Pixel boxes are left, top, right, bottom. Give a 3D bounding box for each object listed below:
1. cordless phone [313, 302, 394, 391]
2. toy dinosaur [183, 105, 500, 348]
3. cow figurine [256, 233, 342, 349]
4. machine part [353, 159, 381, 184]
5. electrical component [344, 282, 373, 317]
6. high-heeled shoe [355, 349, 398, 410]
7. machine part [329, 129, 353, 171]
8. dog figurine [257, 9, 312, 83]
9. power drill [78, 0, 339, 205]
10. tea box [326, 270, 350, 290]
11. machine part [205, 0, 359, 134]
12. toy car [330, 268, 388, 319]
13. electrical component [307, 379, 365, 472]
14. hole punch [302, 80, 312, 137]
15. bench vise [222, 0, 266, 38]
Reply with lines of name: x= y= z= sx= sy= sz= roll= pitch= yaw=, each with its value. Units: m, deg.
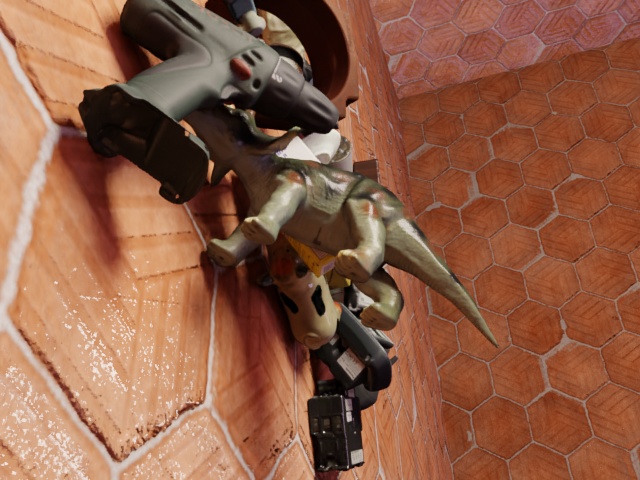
cordless phone: x=0.086 y=0.183 z=0.887 sx=0.184 sy=0.088 sz=0.147 roll=23 pitch=16 yaw=-50
toy dinosaur: x=0.017 y=-0.029 z=0.601 sx=0.192 sy=0.405 sz=0.131 roll=-66 pitch=-177 yaw=-35
cow figurine: x=-0.028 y=0.067 z=0.753 sx=0.127 sy=0.086 sz=0.194 roll=-84 pitch=159 yaw=-63
machine part: x=0.098 y=-0.075 z=1.074 sx=0.179 sy=0.056 sz=0.179 roll=-7 pitch=91 yaw=-84
electrical component: x=0.082 y=0.082 z=0.963 sx=0.047 sy=0.075 sz=0.119 roll=133 pitch=-34 yaw=-64
high-heeled shoe: x=0.063 y=0.234 z=1.032 sx=0.086 sy=0.145 sz=0.249 roll=49 pitch=-3 yaw=-18
machine part: x=0.022 y=-0.107 z=0.983 sx=0.243 sy=0.079 sz=0.079 roll=85 pitch=4 yaw=-53
dog figurine: x=-0.071 y=-0.354 z=0.922 sx=0.172 sy=0.121 sz=0.190 roll=-115 pitch=-149 yaw=-55
power drill: x=-0.095 y=-0.128 z=0.489 sx=0.232 sy=0.086 sz=0.207 roll=35 pitch=49 yaw=-12
tea box: x=-0.002 y=-0.003 z=0.913 sx=0.098 sy=0.068 sz=0.169 roll=-84 pitch=156 yaw=-48
machine part: x=-0.050 y=-0.253 z=0.730 sx=0.201 sy=0.087 sz=0.201 roll=-3 pitch=82 yaw=-41
toy car: x=0.060 y=0.101 z=1.031 sx=0.102 sy=0.109 sz=0.162 roll=45 pitch=45 yaw=-22
electrical component: x=0.027 y=0.285 z=0.833 sx=0.114 sy=0.058 sz=0.134 roll=50 pitch=32 yaw=-64
hole punch: x=-0.024 y=-0.266 z=1.019 sx=0.116 sy=0.092 sz=0.142 roll=-64 pitch=158 yaw=-21
bench vise: x=-0.128 y=-0.327 z=0.561 sx=0.240 sy=0.129 sz=0.223 roll=61 pitch=-4 yaw=3
